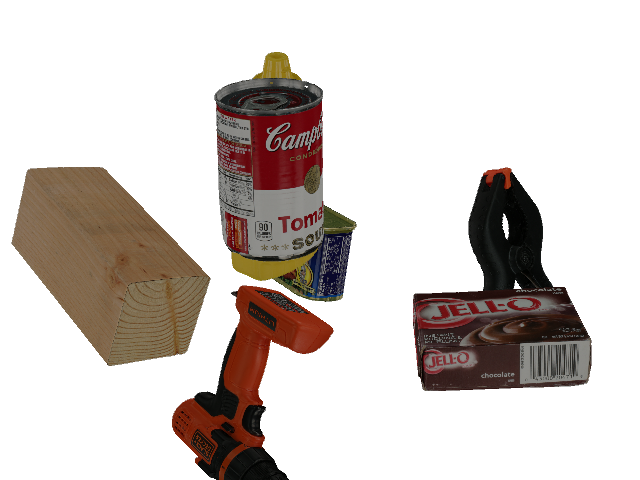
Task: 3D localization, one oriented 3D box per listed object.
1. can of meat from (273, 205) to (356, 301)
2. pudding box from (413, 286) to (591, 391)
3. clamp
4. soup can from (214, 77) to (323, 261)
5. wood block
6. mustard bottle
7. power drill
[{"bbox_3d":[-0.012,0.010,1.140,0.057,0.084,0.102,-4,21,-33],"label":"can of meat"},{"bbox_3d":[0.122,0.066,0.736,0.113,0.039,0.090,-1,21,2],"label":"pudding box"},{"bbox_3d":[0.163,0.025,0.943,0.120,0.171,0.039,-24,8,-40],"label":"clamp"},{"bbox_3d":[-0.032,-0.046,0.685,0.068,0.102,0.068,-1,25,0],"label":"soup can"},{"bbox_3d":[-0.205,0.018,1.022,0.090,0.091,0.206,-5,34,-42],"label":"wood block"},{"bbox_3d":[-0.036,-0.067,0.905,0.058,0.192,0.096,23,38,33],"label":"mustard bottle"},{"bbox_3d":[-0.058,0.151,1.021,0.057,0.188,0.185,14,13,-47],"label":"power drill"}]
